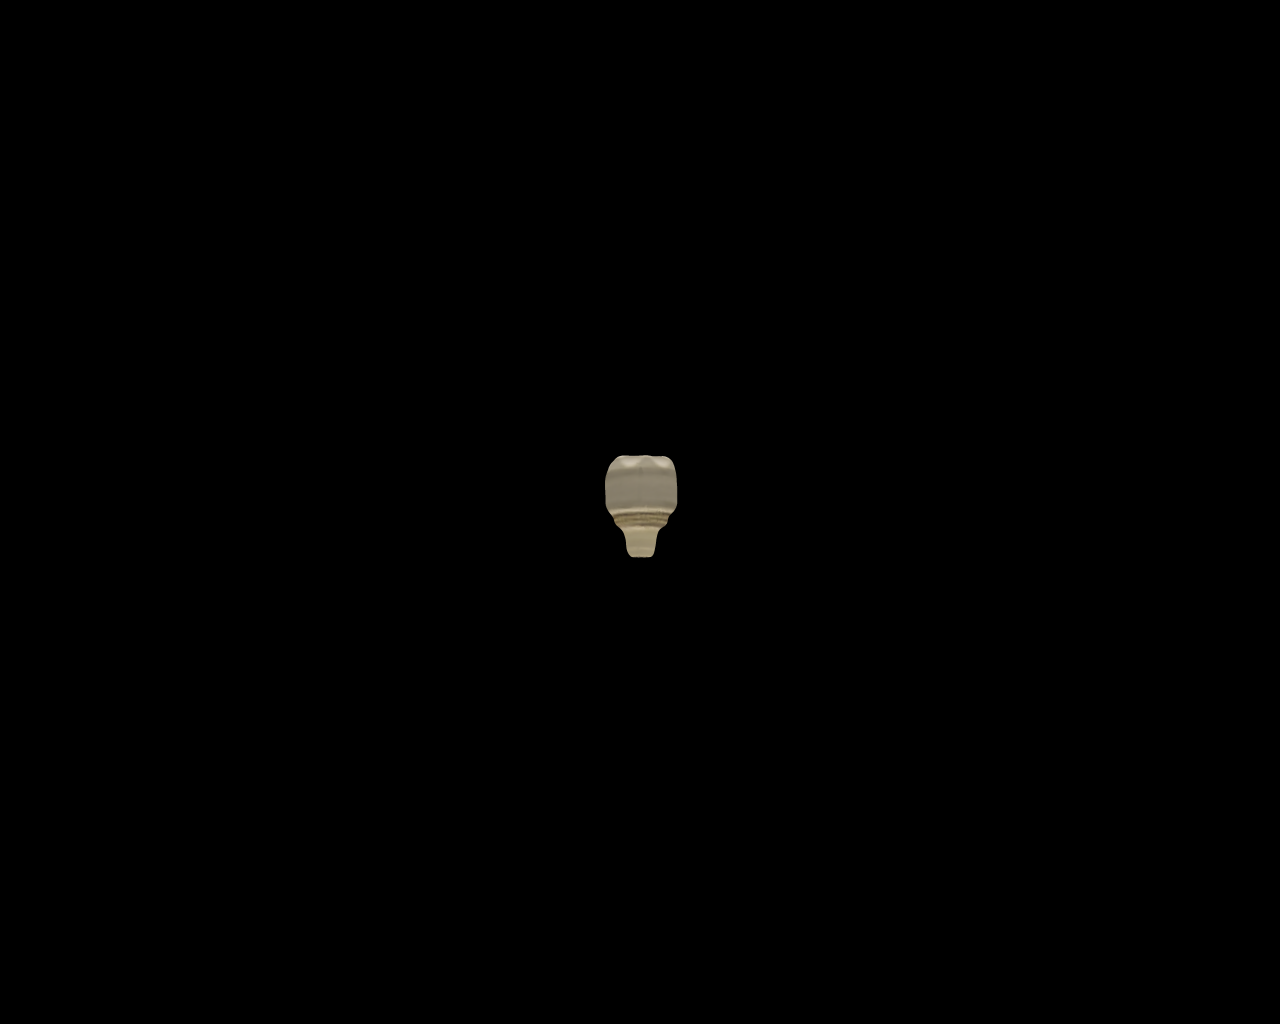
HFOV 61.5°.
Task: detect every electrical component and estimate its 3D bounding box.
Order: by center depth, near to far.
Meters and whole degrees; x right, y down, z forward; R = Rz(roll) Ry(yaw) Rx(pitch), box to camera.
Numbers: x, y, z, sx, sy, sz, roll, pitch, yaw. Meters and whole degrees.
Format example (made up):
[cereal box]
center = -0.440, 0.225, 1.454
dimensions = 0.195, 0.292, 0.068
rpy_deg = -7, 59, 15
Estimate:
[electrical component]
center = 0.001, -0.003, 0.650
dimensions = 0.043, 0.062, 0.043
rpy_deg = 0, -7, 0
